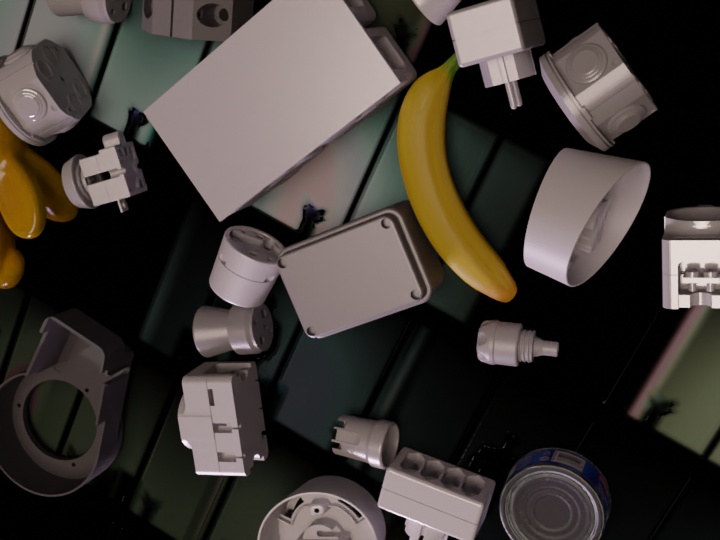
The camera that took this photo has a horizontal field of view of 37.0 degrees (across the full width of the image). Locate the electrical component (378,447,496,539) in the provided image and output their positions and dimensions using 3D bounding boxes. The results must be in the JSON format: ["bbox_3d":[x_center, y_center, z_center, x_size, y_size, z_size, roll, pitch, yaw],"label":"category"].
[{"bbox_3d":[0.059,0.200,0.887,0.083,0.047,0.075,19,109,15],"label":"electrical component"}]

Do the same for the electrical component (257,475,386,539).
[{"bbox_3d":[-0.029,0.227,0.917,0.099,0.064,0.099,5,106,19],"label":"electrical component"}]

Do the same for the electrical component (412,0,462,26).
[{"bbox_3d":[0.065,-0.211,0.778,0.055,0.045,0.045,-35,90,24],"label":"electrical component"}]

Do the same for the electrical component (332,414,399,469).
[{"bbox_3d":[0.004,0.142,0.897,0.046,0.040,0.040,9,107,23],"label":"electrical component"}]

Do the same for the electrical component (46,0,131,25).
[{"bbox_3d":[-0.221,-0.226,0.878,0.055,0.045,0.045,12,108,16],"label":"electrical component"}]

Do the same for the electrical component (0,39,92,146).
[{"bbox_3d":[-0.268,-0.148,0.898,0.051,0.080,0.080,-24,95,18],"label":"electrical component"}]

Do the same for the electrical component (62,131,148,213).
[{"bbox_3d":[-0.219,-0.079,0.917,0.055,0.048,0.066,-14,99,15],"label":"electrical component"}]

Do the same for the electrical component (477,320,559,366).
[{"bbox_3d":[0.123,0.058,0.834,0.061,0.035,0.035,6,106,16],"label":"electrical component"}]

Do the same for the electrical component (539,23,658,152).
[{"bbox_3d":[0.164,-0.127,0.746,0.051,0.080,0.080,-35,90,19],"label":"electrical component"}]

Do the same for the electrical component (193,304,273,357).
[{"bbox_3d":[-0.107,0.050,0.910,0.055,0.045,0.045,-6,102,21],"label":"electrical component"}]

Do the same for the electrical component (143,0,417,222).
[{"bbox_3d":[-0.061,-0.136,0.835,0.186,0.060,0.105,-34,91,24],"label":"electrical component"}]

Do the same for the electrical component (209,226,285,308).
[{"bbox_3d":[-0.093,-0.002,0.886,0.055,0.055,0.047,31,116,10],"label":"electrical component"}]

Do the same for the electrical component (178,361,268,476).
[{"bbox_3d":[-0.120,0.128,0.932,0.056,0.050,0.089,-2,103,21],"label":"electrical component"}]

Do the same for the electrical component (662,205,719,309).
[{"bbox_3d":[0.237,-0.012,0.742,0.050,0.089,0.055,0,104,20],"label":"electrical component"}]

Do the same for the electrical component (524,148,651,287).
[{"bbox_3d":[0.158,-0.037,0.763,0.064,0.099,0.099,20,110,21],"label":"electrical component"}]

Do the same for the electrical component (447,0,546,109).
[{"bbox_3d":[0.102,-0.151,0.759,0.047,0.083,0.075,-12,100,22],"label":"electrical component"}]

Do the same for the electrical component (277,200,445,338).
[{"bbox_3d":[0.000,0.000,0.850,0.113,0.057,0.078,-20,96,23],"label":"electrical component"}]
